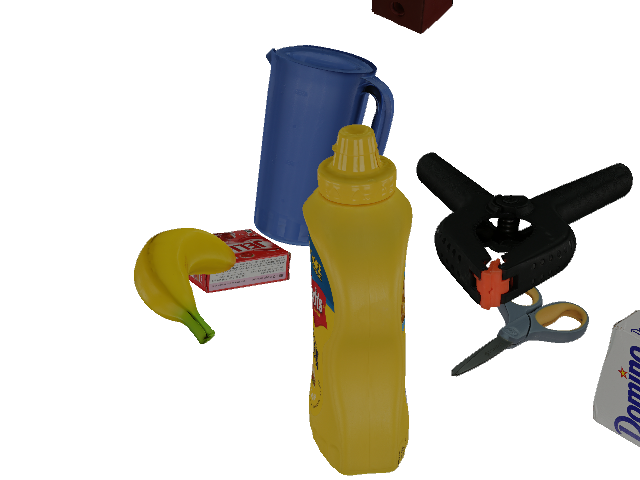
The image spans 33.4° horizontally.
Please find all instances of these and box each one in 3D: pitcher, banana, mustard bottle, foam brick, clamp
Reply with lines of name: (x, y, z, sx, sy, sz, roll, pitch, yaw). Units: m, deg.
pitcher: (-0.006, -0.117, 1.354, 0.144, 0.243, 0.149, 4, 22, -15)
banana: (-0.100, 0.023, 0.781, 0.037, 0.069, 0.198, -38, 11, 11)
mustard bottle: (0.021, 0.028, 0.587, 0.058, 0.192, 0.096, -3, 29, -3)
foam brick: (0.078, -0.221, 0.878, 0.053, 0.051, 0.078, 29, -33, 22)
clamp: (0.125, -0.015, 0.761, 0.165, 0.036, 0.209, 7, 28, 22)

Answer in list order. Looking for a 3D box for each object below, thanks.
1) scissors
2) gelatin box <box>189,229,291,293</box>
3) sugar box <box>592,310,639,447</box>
scissors: (0.160, 0.074, 0.955, 0.201, 0.016, 0.096, -8, 36, -38)
gelatin box: (-0.083, 0.017, 0.985, 0.089, 0.030, 0.073, -9, 23, -32)
sugar box: (0.291, 0.132, 0.788, 0.176, 0.093, 0.048, 27, 35, 36)
